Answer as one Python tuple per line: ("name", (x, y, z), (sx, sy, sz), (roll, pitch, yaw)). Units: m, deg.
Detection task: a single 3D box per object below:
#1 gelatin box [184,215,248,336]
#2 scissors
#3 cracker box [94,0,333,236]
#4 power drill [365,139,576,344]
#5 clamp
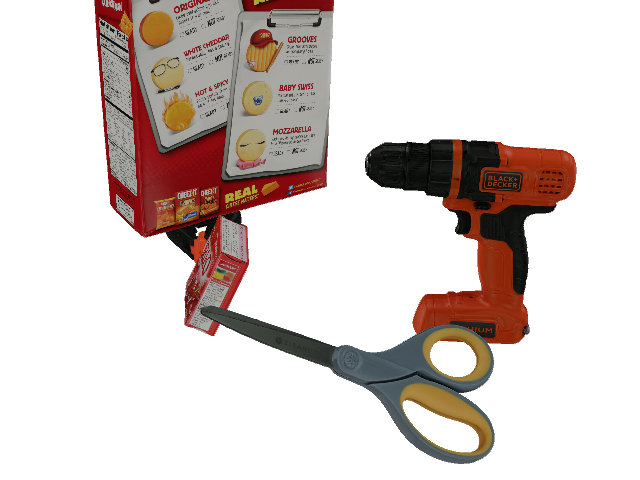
("gelatin box", (-0.089, 0.028, 0.911), (0.030, 0.073, 0.089), (23, 19, -14))
("scissors", (0.031, 0.064, 0.666), (0.201, 0.096, 0.016), (35, -30, -7))
("cracker box", (-0.075, -0.126, 0.771), (0.163, 0.214, 0.072), (-17, 33, -31))
("power drill", (0.128, 0.000, 0.963), (0.184, 0.188, 0.057), (4, 26, 2))
("clamp", (-0.112, -0.038, 1.106), (0.120, 0.039, 0.171), (-11, 38, -7))
